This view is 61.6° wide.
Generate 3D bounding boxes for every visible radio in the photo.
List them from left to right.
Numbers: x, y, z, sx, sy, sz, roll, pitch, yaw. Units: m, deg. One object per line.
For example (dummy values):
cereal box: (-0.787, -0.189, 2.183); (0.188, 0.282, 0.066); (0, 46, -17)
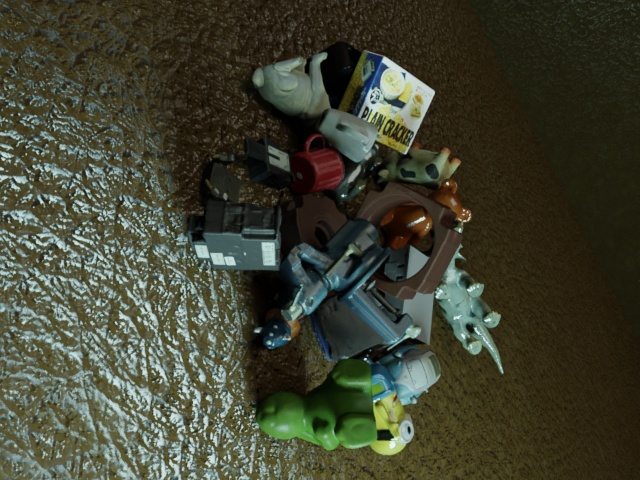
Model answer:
radio: (0.071, -0.353, 1.222); (0.229, 0.131, 0.073); (11, 64, -49)

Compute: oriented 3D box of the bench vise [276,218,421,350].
bench vise: (0.056, 0.082, 0.851); (0.240, 0.129, 0.224); (44, 48, 0)

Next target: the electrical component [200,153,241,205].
electrical component: (-0.158, -0.090, 0.860); (0.078, 0.045, 0.102); (37, 45, -33)

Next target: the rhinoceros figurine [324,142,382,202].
rhinoceros figurine: (0.080, -0.151, 1.147); (0.073, 0.112, 0.190); (33, 54, 2)

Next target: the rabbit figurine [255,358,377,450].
rabbit figurine: (-0.008, 0.248, 0.798); (0.159, 0.170, 0.121); (89, -3, -68)

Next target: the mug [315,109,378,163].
mug: (0.048, -0.206, 1.035); (0.107, 0.080, 0.110); (25, 13, -14)

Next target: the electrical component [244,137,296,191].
electrical component: (-0.100, -0.140, 0.959); (0.119, 0.048, 0.075); (11, 63, -49)

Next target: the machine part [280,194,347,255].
machine part: (-0.002, -0.003, 1.004); (0.179, 0.056, 0.179); (28, 51, -40)

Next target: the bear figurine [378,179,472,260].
bear figurine: (0.224, -0.048, 1.198); (0.132, 0.196, 0.120); (-38, 105, -52)

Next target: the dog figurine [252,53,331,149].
dog figurine: (-0.044, -0.258, 1.067); (0.172, 0.121, 0.190); (-19, 106, -22)

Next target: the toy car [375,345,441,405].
toy car: (0.185, 0.261, 1.060); (0.161, 0.103, 0.109); (-7, 78, -51)

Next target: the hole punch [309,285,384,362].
hole punch: (0.039, 0.150, 0.964); (0.116, 0.092, 0.142); (-17, 87, -24)

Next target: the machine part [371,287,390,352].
machine part: (0.095, 0.143, 1.018); (0.039, 0.084, 0.138); (-30, 114, -33)

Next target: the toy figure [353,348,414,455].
toy figure: (0.103, 0.289, 0.960); (0.082, 0.089, 0.180); (-16, 76, -48)

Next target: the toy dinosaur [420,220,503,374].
toy dinosaur: (0.333, 0.137, 1.302); (0.192, 0.131, 0.404); (-106, 172, -64)

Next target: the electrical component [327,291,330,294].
electrical component: (0.018, 0.054, 0.929); (0.094, 0.021, 0.063); (-39, 96, -39)

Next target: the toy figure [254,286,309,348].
toy figure: (-0.052, 0.122, 0.865); (0.057, 0.064, 0.154); (65, 33, -26)

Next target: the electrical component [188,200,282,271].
electrical component: (-0.122, -0.004, 0.784); (0.134, 0.114, 0.058); (4, 59, -4)

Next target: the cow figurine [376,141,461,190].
cow figurine: (0.219, -0.164, 1.275); (0.085, 0.195, 0.127); (36, 80, -43)

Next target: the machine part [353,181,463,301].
machine part: (0.160, 0.002, 1.059); (0.087, 0.202, 0.201); (14, 104, -54)
